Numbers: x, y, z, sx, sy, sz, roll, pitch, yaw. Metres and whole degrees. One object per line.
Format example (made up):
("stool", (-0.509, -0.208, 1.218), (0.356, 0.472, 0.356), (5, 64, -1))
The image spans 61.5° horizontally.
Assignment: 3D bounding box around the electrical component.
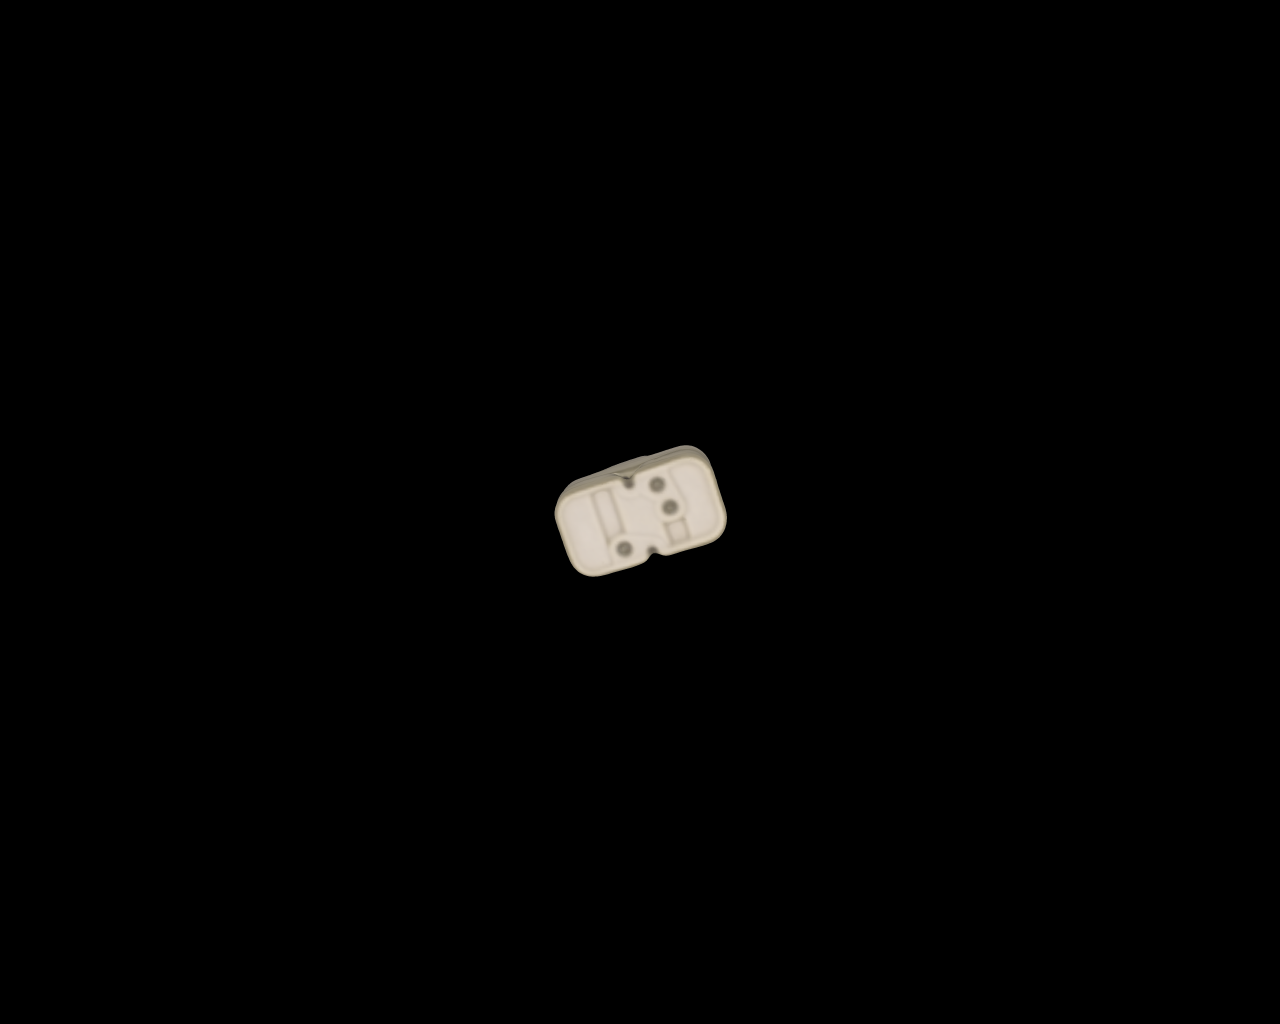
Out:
("electrical component", (0.001, -0.003, 0.650), (0.095, 0.053, 0.059), (-18, 11, 4))
